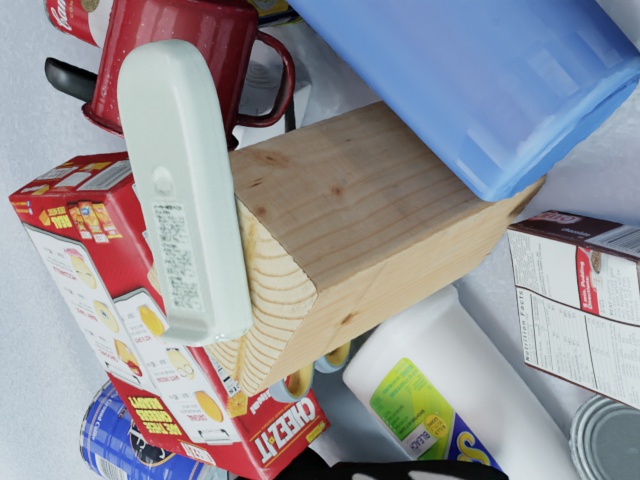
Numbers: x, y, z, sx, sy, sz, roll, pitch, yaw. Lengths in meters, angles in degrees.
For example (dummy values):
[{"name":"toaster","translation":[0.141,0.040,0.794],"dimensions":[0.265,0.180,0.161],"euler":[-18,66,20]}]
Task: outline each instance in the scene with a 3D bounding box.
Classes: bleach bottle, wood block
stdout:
[{"name":"bleach bottle","translation":[0.125,0.148,0.663],"dimensions":[0.251,0.068,0.103],"euler":[48,141,14]},{"name":"wood block","translation":[0.022,-0.009,0.588],"dimensions":[0.090,0.205,0.091],"euler":[47,133,18]}]

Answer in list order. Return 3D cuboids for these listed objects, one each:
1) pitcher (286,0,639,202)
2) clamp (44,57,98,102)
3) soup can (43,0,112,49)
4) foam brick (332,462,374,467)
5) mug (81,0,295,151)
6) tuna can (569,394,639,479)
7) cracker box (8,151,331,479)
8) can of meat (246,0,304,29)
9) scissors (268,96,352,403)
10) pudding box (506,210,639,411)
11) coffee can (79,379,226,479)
[{"name":"pitcher","translation":[0.059,-0.148,0.561],"dimensions":[0.243,0.144,0.149],"euler":[50,146,10]},{"name":"clamp","translation":[-0.115,-0.092,0.739],"dimensions":[0.039,0.120,0.171],"euler":[48,161,46]},{"name":"soup can","translation":[-0.142,-0.167,0.773],"dimensions":[0.102,0.068,0.068],"euler":[28,125,31]},{"name":"foam brick","translation":[0.032,0.196,0.779],"dimensions":[0.078,0.052,0.051],"euler":[-11,101,46]},{"name":"mug","translation":[-0.071,-0.100,0.610],"dimensions":[0.117,0.093,0.081],"euler":[12,108,-10]},{"name":"tuna can","translation":[0.189,0.119,0.611],"dimensions":[0.086,0.033,0.086],"euler":[19,120,37]},{"name":"cracker box","translation":[-0.102,0.045,0.711],"dimensions":[0.164,0.072,0.213],"euler":[1,123,54]},{"name":"can of meat","translation":[-0.057,-0.180,0.675],"dimensions":[0.058,0.083,0.102],"euler":[4,111,42]},{"name":"scissors","translation":[-0.004,0.001,0.669],"dimensions":[0.016,0.096,0.202],"euler":[1,82,32]},{"name":"pudding box","translation":[0.153,0.037,0.584],"dimensions":[0.114,0.039,0.090],"euler":[21,125,62]},{"name":"coffee can","translation":[-0.111,0.173,0.868],"dimensions":[0.141,0.102,0.103],"euler":[20,121,37]}]
